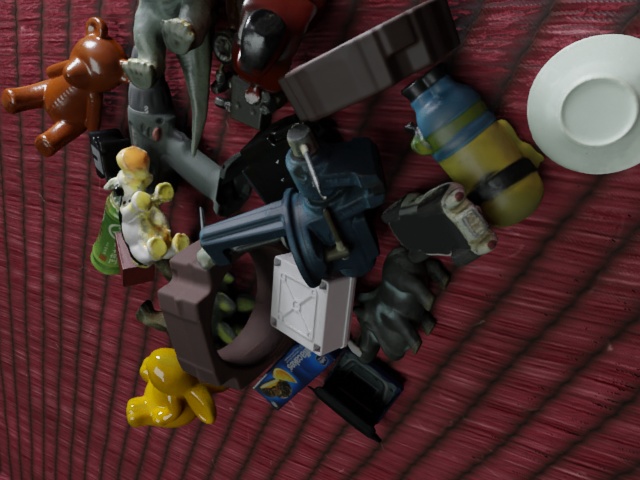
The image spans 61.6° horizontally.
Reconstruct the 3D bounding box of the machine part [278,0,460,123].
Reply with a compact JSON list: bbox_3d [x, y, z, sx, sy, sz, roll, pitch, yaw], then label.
[{"bbox_3d":[0.049,-0.173,0.523,0.179,0.179,0.056,-15,109,39],"label":"machine part"}]

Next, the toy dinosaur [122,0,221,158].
[{"bbox_3d":[-0.165,-0.308,0.608,0.131,0.192,0.404,15,140,12],"label":"toy dinosaur"}]

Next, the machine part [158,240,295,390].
[{"bbox_3d":[-0.117,0.087,0.759,0.087,0.201,0.200,9,121,34],"label":"machine part"}]

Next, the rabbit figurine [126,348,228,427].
[{"bbox_3d":[-0.234,0.241,0.870,0.162,0.122,0.173,19,137,6],"label":"rabbit figurine"}]

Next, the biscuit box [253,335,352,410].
[{"bbox_3d":[-0.032,0.197,0.858,0.059,0.063,0.202,43,132,4],"label":"biscuit box"}]

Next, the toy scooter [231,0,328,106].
[{"bbox_3d":[-0.047,-0.219,0.573,0.075,0.184,0.135,23,151,-4],"label":"toy scooter"}]

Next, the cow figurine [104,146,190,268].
[{"bbox_3d":[-0.258,-0.045,0.773,0.098,0.068,0.167,-17,92,42],"label":"cow figurine"}]

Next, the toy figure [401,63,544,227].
[{"bbox_3d":[0.152,-0.093,0.549,0.180,0.089,0.082,51,137,-6],"label":"toy figure"}]

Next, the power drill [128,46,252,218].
[{"bbox_3d":[-0.191,-0.136,0.762,0.207,0.086,0.231,28,130,13],"label":"power drill"}]

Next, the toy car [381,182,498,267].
[{"bbox_3d":[0.123,-0.017,0.574,0.073,0.056,0.202,54,170,-6],"label":"toy car"}]

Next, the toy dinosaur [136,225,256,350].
[{"bbox_3d":[-0.209,0.147,0.925,0.199,0.105,0.470,33,134,9],"label":"toy dinosaur"}]

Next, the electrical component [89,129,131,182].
[{"bbox_3d":[-0.331,-0.136,0.845,0.119,0.048,0.074,37,134,46],"label":"electrical component"}]

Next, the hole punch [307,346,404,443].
[{"bbox_3d":[0.056,0.232,0.817,0.142,0.092,0.115,33,160,11],"label":"hole punch"}]

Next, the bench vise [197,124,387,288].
[{"bbox_3d":[-0.038,-0.020,0.602,0.241,0.129,0.223,-15,149,12],"label":"bench vise"}]

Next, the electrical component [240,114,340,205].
[{"bbox_3d":[-0.032,-0.093,0.680,0.134,0.058,0.114,-20,114,38],"label":"electrical component"}]

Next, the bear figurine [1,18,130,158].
[{"bbox_3d":[-0.365,-0.225,0.798,0.196,0.132,0.120,-21,107,46],"label":"bear figurine"}]

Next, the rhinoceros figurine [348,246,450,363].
[{"bbox_3d":[0.095,0.096,0.708,0.112,0.073,0.190,29,128,15],"label":"rhinoceros figurine"}]

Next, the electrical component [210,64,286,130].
[{"bbox_3d":[-0.096,-0.184,0.692,0.102,0.045,0.078,32,128,15],"label":"electrical component"}]

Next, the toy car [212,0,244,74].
[{"bbox_3d":[-0.083,-0.287,0.596,0.053,0.089,0.201,22,127,20],"label":"toy car"}]
